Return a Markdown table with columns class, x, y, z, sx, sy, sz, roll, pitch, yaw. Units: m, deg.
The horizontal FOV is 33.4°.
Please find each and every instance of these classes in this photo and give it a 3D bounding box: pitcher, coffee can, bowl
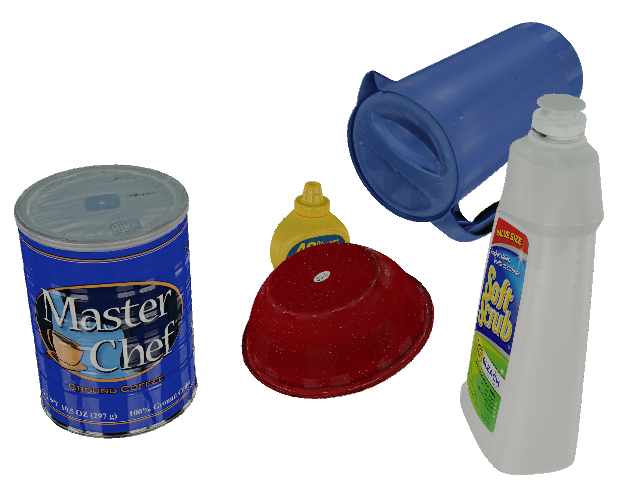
| class | x | y | z | sx | sy | sz | roll | pitch | yaw |
| --- | --- | --- | --- | --- | --- | --- | --- | --- | --- |
| pitcher | 0.156 | -0.117 | 1.050 | 0.145 | 0.149 | 0.242 | 29 | 46 | 34 |
| coffee can | -0.131 | 0.037 | 0.669 | 0.103 | 0.140 | 0.103 | 1 | 29 | -1 |
| bowl | 0.008 | 0.050 | 0.858 | 0.162 | 0.055 | 0.162 | -11 | 36 | 8 |

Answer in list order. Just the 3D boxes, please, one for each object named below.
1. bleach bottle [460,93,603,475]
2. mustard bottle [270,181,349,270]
| class | x | y | z | sx | sy | sz | roll | pitch | yaw |
| --- | --- | --- | --- | --- | --- | --- | --- | --- | --- |
| bleach bottle | 0.138 | 0.025 | 0.686 | 0.068 | 0.251 | 0.102 | -4 | 30 | -8 |
| mustard bottle | -0.012 | 0.022 | 1.253 | 0.096 | 0.192 | 0.058 | -9 | 28 | -23 |
